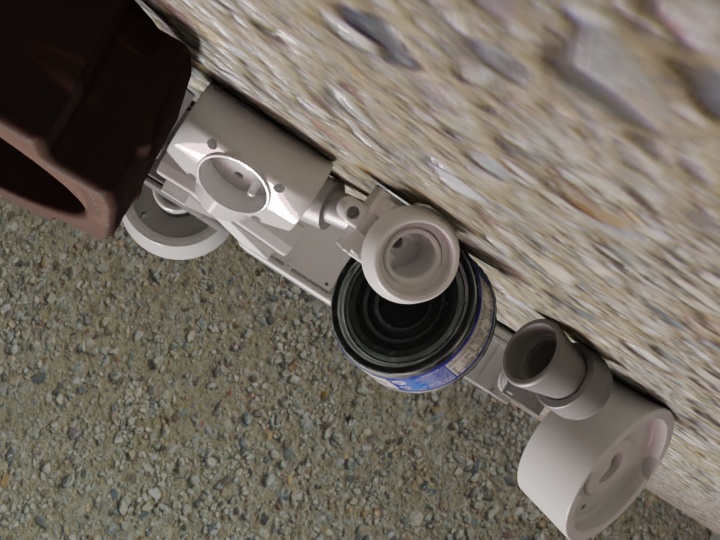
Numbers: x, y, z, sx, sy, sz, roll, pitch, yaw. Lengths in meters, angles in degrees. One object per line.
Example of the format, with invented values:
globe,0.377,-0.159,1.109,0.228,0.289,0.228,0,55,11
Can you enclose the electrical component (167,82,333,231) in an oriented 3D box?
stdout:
electrical component,-0.065,-0.051,0.580,0.077,0.044,0.079,33,143,-9

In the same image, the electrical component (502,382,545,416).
electrical component,0.137,0.085,0.839,0.040,0.046,0.040,33,177,2

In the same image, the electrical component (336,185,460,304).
electrical component,0.021,-0.011,0.528,0.066,0.048,0.055,34,-175,-17

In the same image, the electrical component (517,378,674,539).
electrical component,0.153,0.121,0.726,0.060,0.108,0.108,38,-179,35

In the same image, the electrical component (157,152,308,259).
electrical component,-0.070,-0.050,0.667,0.062,0.061,0.096,31,176,36

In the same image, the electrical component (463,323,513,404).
electrical component,0.104,0.070,0.889,0.080,0.051,0.080,33,177,2

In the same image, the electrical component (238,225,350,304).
electrical component,-0.042,-0.025,0.780,0.096,0.061,0.061,33,177,2

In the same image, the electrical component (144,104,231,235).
electrical component,-0.118,-0.077,0.728,0.096,0.061,0.061,31,176,35

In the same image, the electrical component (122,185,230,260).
electrical component,-0.158,-0.066,0.936,0.108,0.108,0.060,33,171,-2

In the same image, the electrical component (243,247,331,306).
electrical component,-0.041,-0.020,0.847,0.096,0.061,0.061,35,176,-33

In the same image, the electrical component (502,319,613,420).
electrical component,0.120,0.061,0.649,0.055,0.045,0.045,34,177,-33

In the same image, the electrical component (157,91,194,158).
electrical component,-0.171,-0.118,0.667,0.113,0.057,0.078,31,177,28
